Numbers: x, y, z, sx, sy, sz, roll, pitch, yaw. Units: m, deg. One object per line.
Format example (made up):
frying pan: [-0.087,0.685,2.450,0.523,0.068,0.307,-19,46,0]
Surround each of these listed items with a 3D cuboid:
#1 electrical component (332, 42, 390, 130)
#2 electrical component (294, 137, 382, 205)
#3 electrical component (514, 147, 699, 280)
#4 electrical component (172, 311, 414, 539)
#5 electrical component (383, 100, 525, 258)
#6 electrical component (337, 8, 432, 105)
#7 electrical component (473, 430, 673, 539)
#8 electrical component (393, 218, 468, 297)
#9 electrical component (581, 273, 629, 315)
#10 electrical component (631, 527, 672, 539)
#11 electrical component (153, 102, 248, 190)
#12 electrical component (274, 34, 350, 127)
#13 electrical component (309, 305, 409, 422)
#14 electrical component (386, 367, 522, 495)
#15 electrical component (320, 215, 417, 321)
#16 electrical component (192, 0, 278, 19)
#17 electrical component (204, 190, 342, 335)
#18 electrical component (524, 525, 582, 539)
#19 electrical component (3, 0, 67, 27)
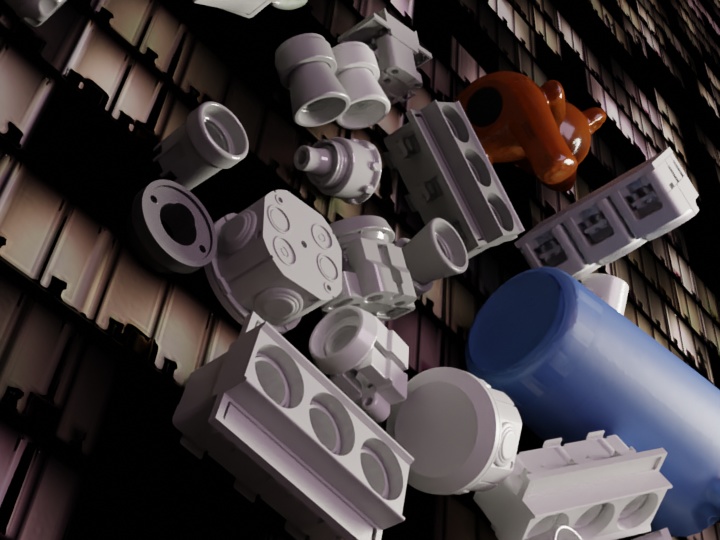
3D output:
electrical component: [-0.004,-0.146,0.851,0.045,0.045,0.055,17,50,-49]
electrical component: [-0.019,-0.074,0.768,0.062,0.048,0.048,10,56,-45]
electrical component: [0.234,-0.044,1.010,0.061,0.150,0.089,58,30,0]
electrical component: [-0.036,0.093,0.576,0.121,0.063,0.078,45,33,-23]
electrical component: [0.074,-0.070,0.882,0.079,0.063,0.121,-12,74,-59]
electrical component: [0.024,-0.181,0.927,0.081,0.042,0.063,23,50,-45]
electrical component: [0.146,0.155,0.750,0.121,0.078,0.063,-4,35,-30]
electrical component: [0.045,-0.007,0.791,0.045,0.055,0.045,37,37,-34]
electrical component: [0.221,0.054,1.002,0.079,0.043,0.077,69,35,-64]
electrical component: [0.194,0.264,0.733,0.062,0.089,0.150,-14,71,-18]
electrical component: [-0.097,-0.073,0.647,0.040,0.046,0.040,36,37,-34]
electrical component: [-0.036,-0.141,0.799,0.045,0.045,0.055,9,56,-53]
electrical component: [0.000,0.055,0.682,0.055,0.048,0.066,48,31,-34]
electrical component: [0.061,0.105,0.695,0.051,0.080,0.080,23,46,-53]
electrical component: [0.000,0.000,0.717,0.078,0.058,0.057,12,57,-52]
electrical component: [-0.095,-0.224,0.767,0.096,0.062,0.061,3,61,-55]
electrical component: [-0.052,-0.005,0.650,0.080,0.051,0.080,36,37,-34]
electrical component: [0.094,0.194,0.666,0.079,0.077,0.044,3,61,-55]
electrical component: [-0.193,-0.168,0.600,0.061,0.035,0.035,46,33,-19]
